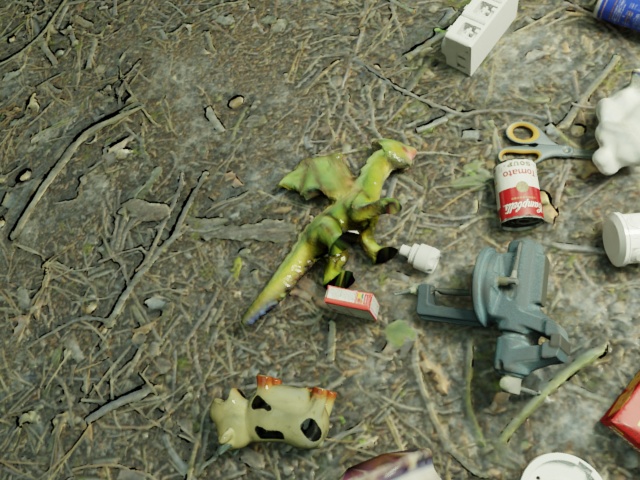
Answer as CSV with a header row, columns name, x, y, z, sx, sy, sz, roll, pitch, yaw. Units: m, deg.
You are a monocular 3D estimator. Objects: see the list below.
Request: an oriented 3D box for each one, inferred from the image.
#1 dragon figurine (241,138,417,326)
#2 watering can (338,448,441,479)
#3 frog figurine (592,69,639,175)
name,x,y,z,sx,sy,sz,roll,pitch,yaw
dragon figurine,0.003,-0.045,0.903,0.410,0.120,0.248,-30,50,1
watering can,0.077,0.408,0.660,0.349,0.101,0.229,-12,59,-20
frog figurine,0.493,-0.170,0.803,0.137,0.124,0.157,25,109,-5
